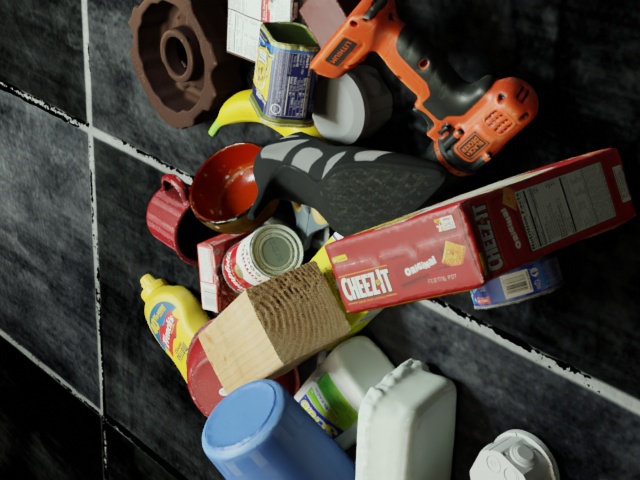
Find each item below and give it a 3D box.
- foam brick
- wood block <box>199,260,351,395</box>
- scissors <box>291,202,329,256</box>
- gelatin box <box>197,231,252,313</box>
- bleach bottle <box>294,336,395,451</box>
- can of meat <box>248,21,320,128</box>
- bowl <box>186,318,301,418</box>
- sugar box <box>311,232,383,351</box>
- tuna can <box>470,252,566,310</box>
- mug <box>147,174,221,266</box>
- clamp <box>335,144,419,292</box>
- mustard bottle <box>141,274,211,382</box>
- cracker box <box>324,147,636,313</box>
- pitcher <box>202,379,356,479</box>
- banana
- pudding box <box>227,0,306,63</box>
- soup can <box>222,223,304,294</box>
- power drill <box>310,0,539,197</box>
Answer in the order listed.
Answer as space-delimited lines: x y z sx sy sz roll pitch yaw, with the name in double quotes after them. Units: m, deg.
0.030 -0.223 1.045 0.051 0.078 0.053 -39 75 47 "foam brick"
-0.056 0.106 1.205 0.090 0.090 0.206 62 153 8 "wood block"
-0.008 0.002 1.228 0.096 0.016 0.202 25 123 47 "scissors"
-0.114 0.036 1.320 0.030 0.073 0.089 12 114 37 "gelatin box"
0.010 0.216 1.265 0.102 0.067 0.251 54 140 17 "bleach bottle"
-0.035 -0.171 1.087 0.102 0.057 0.084 -117 32 -61 "can of meat"
-0.108 0.178 1.340 0.162 0.055 0.162 7 108 21 "bowl"
0.038 0.039 1.170 0.093 0.048 0.176 57 140 16 "sugar box"
0.178 0.036 0.976 0.086 0.085 0.034 -15 93 51 "tuna can"
-0.169 -0.033 1.337 0.082 0.093 0.117 28 149 45 "mug"
0.043 -0.026 1.078 0.120 0.039 0.171 -39 43 14 "clamp"
-0.186 0.120 1.452 0.192 0.058 0.096 50 136 23 "mustard bottle"
0.138 -0.006 0.904 0.164 0.213 0.072 -18 91 50 "cracker box"
-0.020 0.274 1.165 0.149 0.144 0.242 4 138 50 "pitcher"
-0.048 -0.130 1.204 0.198 0.037 0.070 22 117 39 "banana"
-0.055 -0.238 1.168 0.114 0.039 0.090 29 127 41 "pudding box"
-0.067 0.024 1.250 0.068 0.068 0.102 67 154 3 "soup can"
0.085 -0.132 0.985 0.187 0.057 0.185 37 145 -7 "power drill"
